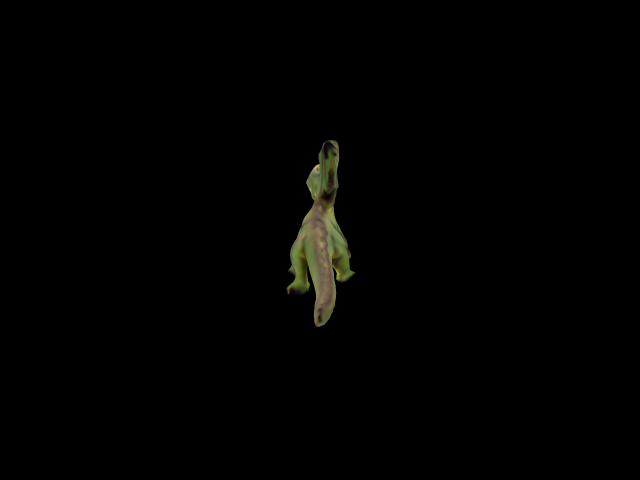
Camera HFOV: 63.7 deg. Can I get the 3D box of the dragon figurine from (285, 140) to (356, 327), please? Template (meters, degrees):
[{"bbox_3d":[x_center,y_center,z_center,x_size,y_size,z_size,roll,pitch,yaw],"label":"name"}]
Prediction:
[{"bbox_3d":[0.003,-0.043,0.850,0.122,0.240,0.414,-1,13,-3],"label":"dragon figurine"}]
